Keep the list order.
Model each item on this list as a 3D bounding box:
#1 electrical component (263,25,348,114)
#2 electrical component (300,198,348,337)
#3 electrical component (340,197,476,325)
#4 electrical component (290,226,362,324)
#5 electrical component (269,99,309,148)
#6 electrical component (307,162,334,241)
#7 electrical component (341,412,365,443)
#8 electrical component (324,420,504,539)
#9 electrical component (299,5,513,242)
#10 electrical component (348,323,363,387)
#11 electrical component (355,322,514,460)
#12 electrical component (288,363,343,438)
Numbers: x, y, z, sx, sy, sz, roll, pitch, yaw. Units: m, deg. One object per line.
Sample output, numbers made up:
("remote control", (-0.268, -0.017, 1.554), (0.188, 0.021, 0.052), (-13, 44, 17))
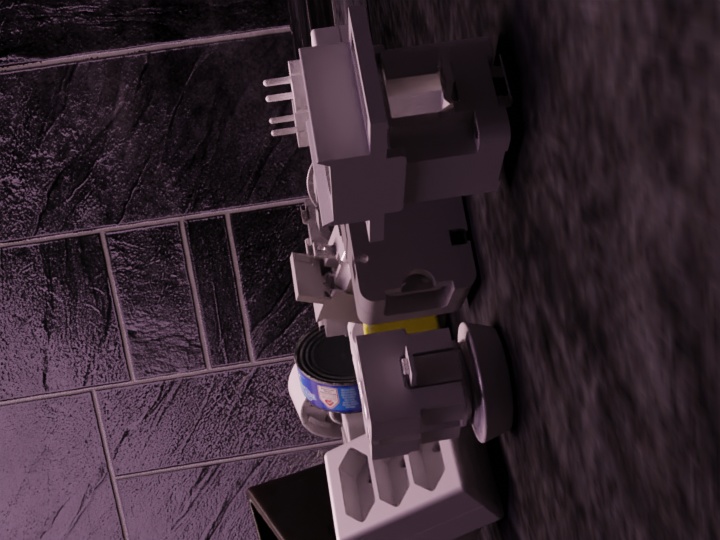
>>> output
("electrical component", (-0.029, -0.131, 0.758), (0.065, 0.077, 0.047), (88, 172, -64))
("electrical component", (-0.008, -0.007, 0.839), (0.078, 0.063, 0.121), (85, 175, -46))
("electrical component", (0.017, -0.025, 0.480), (0.055, 0.050, 0.089), (95, 166, -75))
("electrical component", (0.000, 0.000, 0.686), (0.042, 0.081, 0.063), (-102, 27, -47))
("electrical component", (-0.031, -0.115, 0.827), (0.065, 0.077, 0.047), (-103, 6, -51))
("electrical component", (-0.005, -0.054, 0.722), (0.057, 0.058, 0.078), (-110, 15, -65))
("electrical component", (0.020, 0.162, 0.863), (0.109, 0.056, 0.108), (-161, 62, -86))
("electrical component", (0.033, 0.105, 0.495), (0.077, 0.066, 0.047), (43, -154, -44))
("electrical component", (0.015, -0.046, 0.350), (0.081, 0.064, 0.042), (90, 172, -67))
("electrical component", (0.015, 0.055, 0.742), (0.079, 0.043, 0.077), (78, 180, -48))
("electrical component", (0.029, 0.047, 0.425), (0.066, 0.055, 0.048), (88, 173, -63))
("electrical component", (-0.013, 0.099, 0.945), (0.099, 0.099, 0.064), (85, 169, -45))
